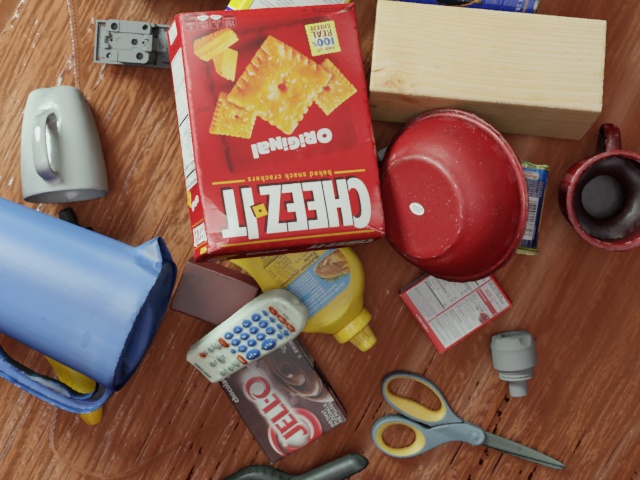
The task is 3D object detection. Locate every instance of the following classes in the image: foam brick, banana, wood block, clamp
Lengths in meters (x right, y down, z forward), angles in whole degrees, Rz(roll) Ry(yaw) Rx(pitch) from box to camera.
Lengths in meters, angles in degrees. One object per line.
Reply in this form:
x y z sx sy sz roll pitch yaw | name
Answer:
-0.101 0.054 1.053 0.078 0.051 0.053 22 96 0 | foam brick
-0.281 0.102 1.076 0.198 0.037 0.070 41 115 -1 | banana
0.150 -0.156 0.990 0.206 0.090 0.091 5 79 2 | wood block
-0.030 0.259 1.078 0.171 0.039 0.120 12 97 1 | clamp

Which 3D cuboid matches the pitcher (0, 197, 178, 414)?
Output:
-0.270 0.046 1.002 0.243 0.145 0.149 23 57 4 | pitcher

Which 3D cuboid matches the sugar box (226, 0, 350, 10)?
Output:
-0.035 -0.215 1.010 0.093 0.048 0.176 30 99 -27 | sugar box

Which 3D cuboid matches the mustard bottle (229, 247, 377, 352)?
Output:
-0.015 0.029 1.006 0.096 0.058 0.191 -41 94 7 | mustard bottle

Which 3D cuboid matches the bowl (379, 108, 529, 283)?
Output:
0.103 -0.034 0.955 0.162 0.055 0.162 13 110 38 | bowl

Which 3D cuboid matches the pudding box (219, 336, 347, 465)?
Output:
-0.039 0.154 1.067 0.090 0.039 0.113 -32 94 6 | pudding box

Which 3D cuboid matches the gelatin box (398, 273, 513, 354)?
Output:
0.134 0.057 1.053 0.089 0.030 0.073 -35 93 7 | gelatin box

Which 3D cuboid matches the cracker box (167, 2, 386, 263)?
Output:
-0.039 -0.096 0.942 0.164 0.072 0.214 -6 84 -16 | cracker box

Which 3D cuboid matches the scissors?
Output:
0.139 0.209 1.077 0.201 0.016 0.096 35 98 -1 | scissors

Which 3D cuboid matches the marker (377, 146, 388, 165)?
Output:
0.088 -0.092 1.045 0.121 0.020 0.020 -26 95 5 | marker

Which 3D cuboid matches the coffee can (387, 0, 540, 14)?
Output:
0.132 -0.260 0.982 0.140 0.103 0.103 6 96 2 | coffee can

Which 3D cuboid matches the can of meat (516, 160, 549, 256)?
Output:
0.179 -0.033 1.007 0.057 0.102 0.084 9 94 1 | can of meat

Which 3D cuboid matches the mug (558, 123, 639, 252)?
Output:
0.272 -0.052 1.009 0.093 0.081 0.117 -4 96 3 | mug
